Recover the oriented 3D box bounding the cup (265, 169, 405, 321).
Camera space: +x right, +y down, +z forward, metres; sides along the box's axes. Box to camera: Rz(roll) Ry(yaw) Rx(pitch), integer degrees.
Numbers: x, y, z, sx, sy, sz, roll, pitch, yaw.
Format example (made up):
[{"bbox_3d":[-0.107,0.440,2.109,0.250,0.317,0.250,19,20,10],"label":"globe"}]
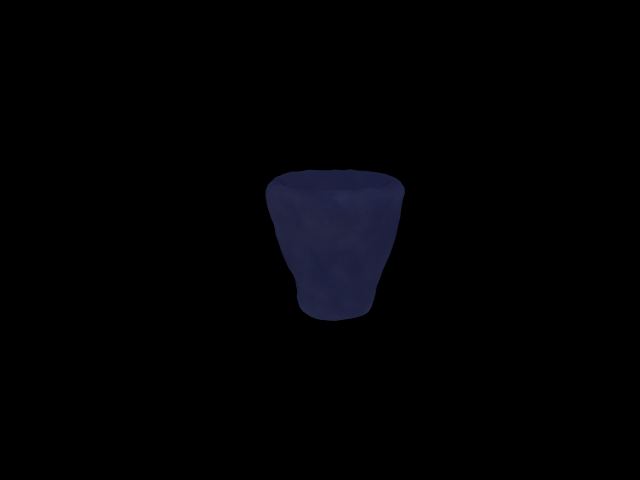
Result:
[{"bbox_3d":[0.004,0.001,0.400,0.092,0.095,0.117,-8,18,-26],"label":"cup"}]
